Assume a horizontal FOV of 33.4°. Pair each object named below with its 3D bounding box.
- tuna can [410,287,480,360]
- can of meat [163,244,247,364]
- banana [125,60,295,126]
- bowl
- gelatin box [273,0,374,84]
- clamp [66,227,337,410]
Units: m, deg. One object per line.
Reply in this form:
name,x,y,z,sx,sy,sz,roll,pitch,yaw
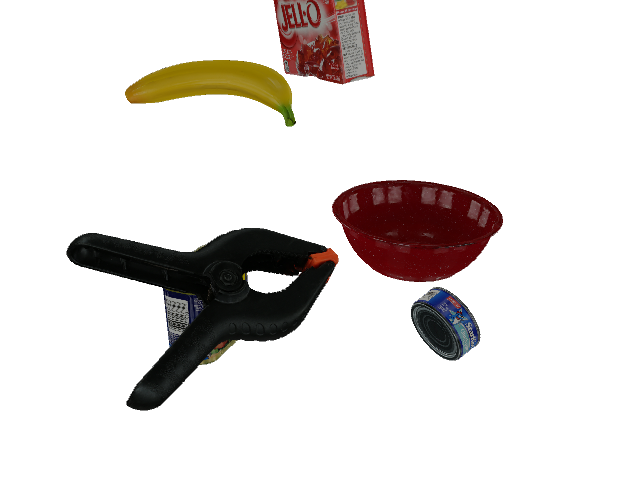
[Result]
tuna can,0.147,0.100,1.266,0.033,0.086,0.086,-35,15,-23
can of meat,-0.110,0.062,1.049,0.058,0.084,0.102,10,27,24
banana,-0.111,-0.165,1.141,0.198,0.037,0.069,9,46,18
bowl,0.091,-0.004,1.019,0.162,0.055,0.162,2,24,-1
gelatin box,-0.001,-0.153,0.756,0.030,0.073,0.089,-19,22,-25
clamp,-0.072,0.026,0.675,0.171,0.120,0.039,-22,-18,-34
